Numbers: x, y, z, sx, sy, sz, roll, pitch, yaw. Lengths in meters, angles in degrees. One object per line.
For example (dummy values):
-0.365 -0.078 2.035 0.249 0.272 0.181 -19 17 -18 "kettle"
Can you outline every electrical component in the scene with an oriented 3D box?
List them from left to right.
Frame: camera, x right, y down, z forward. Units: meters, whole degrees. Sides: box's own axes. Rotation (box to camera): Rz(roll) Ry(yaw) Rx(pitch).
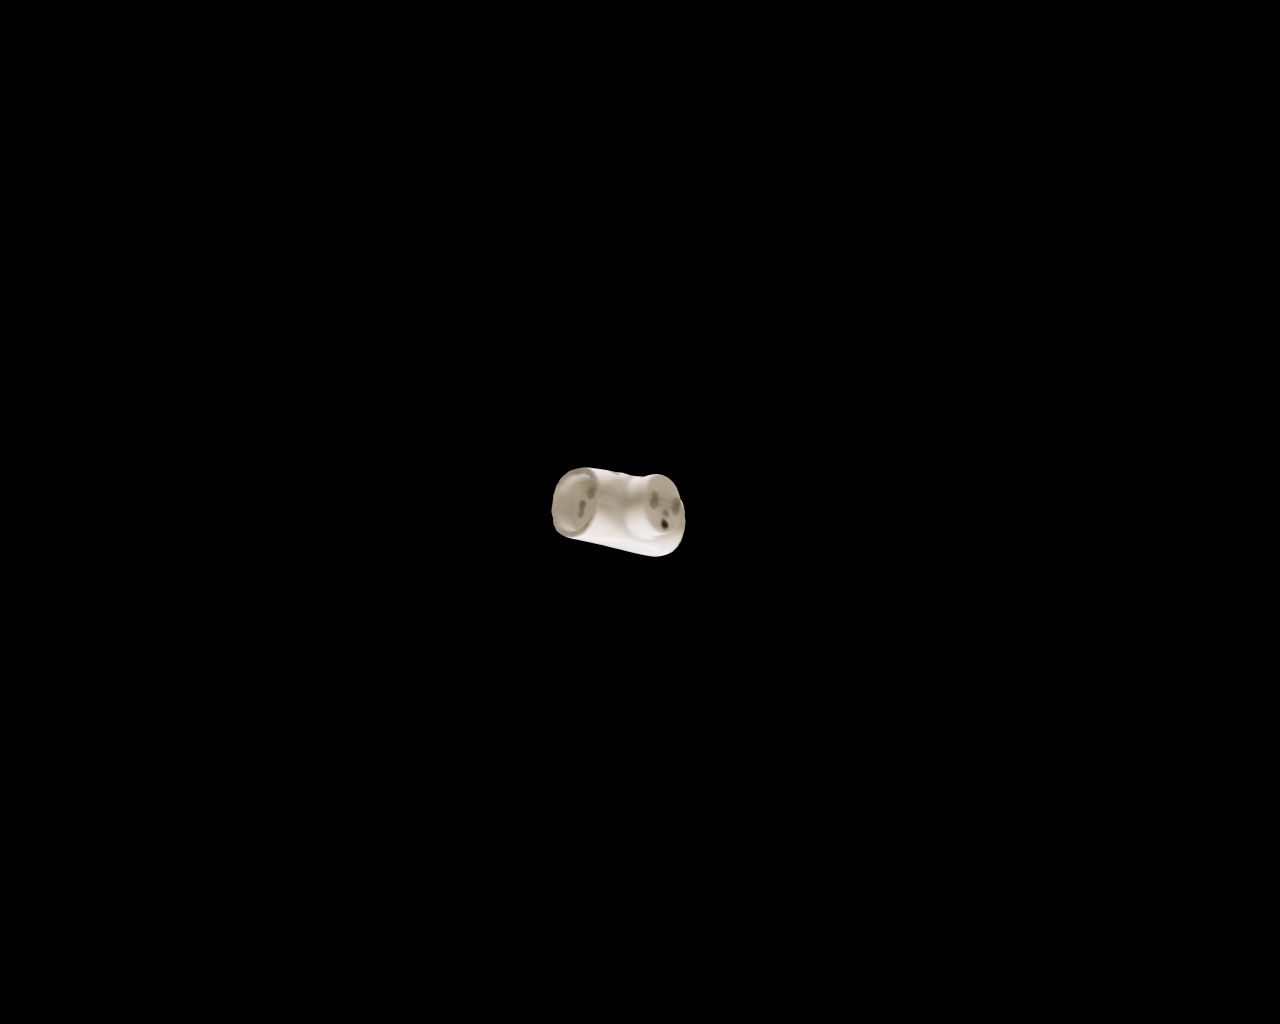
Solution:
0.001 -0.003 0.650 0.079 0.044 0.077 -14 -20 42 "electrical component"
